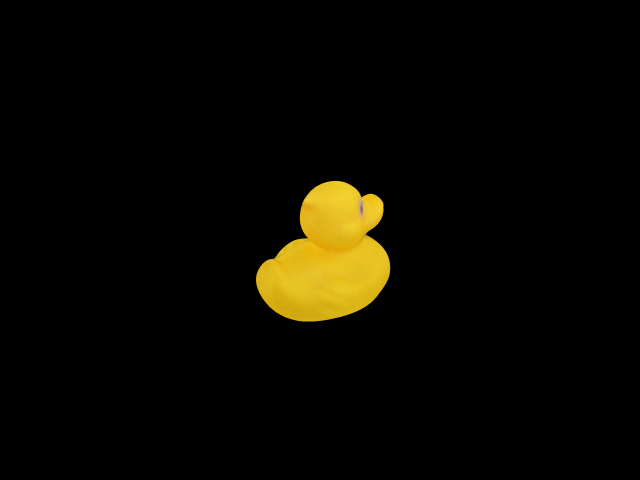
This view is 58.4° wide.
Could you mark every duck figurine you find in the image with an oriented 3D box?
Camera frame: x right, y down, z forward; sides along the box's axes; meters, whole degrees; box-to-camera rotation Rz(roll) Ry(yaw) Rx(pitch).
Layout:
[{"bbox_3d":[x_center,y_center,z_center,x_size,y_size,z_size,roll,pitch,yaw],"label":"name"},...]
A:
[{"bbox_3d":[0.004,0.001,0.400,0.105,0.086,0.077,-21,40,-26],"label":"duck figurine"}]
